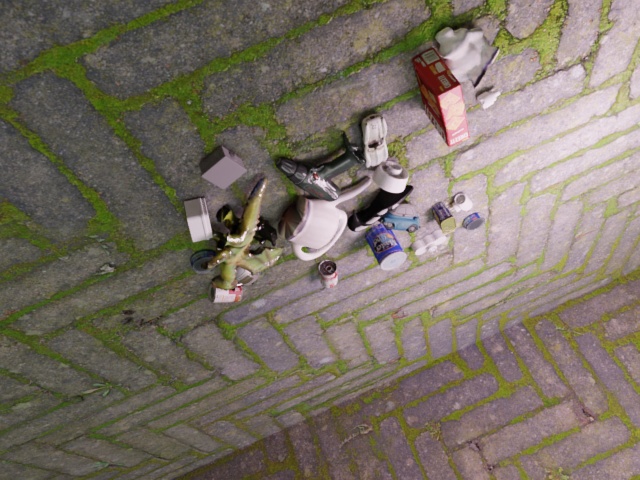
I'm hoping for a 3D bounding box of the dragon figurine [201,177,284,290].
[{"bbox_3d":[-0.215,0.008,1.563,0.406,0.125,0.240,-46,136,15],"label":"dragon figurine"}]

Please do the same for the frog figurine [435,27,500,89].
[{"bbox_3d":[0.363,-0.486,1.328,0.159,0.125,0.134,28,139,-6],"label":"frog figurine"}]

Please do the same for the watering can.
[{"bbox_3d":[0.005,-0.082,1.632,0.223,0.106,0.343,18,112,-41],"label":"watering can"}]
